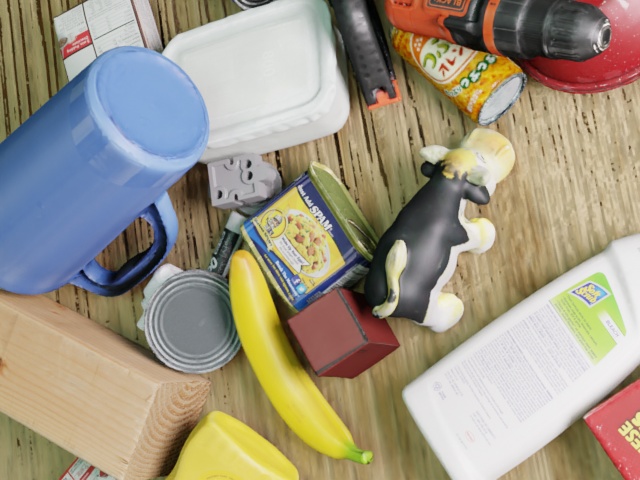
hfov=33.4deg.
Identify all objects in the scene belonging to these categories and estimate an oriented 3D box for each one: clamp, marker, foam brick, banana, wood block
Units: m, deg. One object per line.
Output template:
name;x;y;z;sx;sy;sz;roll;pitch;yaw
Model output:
clamp;0.019;-0.209;0.851;0.036;0.164;0.210;-16;86;13
marker;-0.092;0.034;0.930;0.020;0.020;0.121;25;93;24
foam brick;0.020;0.074;0.845;0.053;0.078;0.051;-35;70;14
banana;-0.025;0.102;0.866;0.070;0.037;0.198;-40;80;42
wood block;-0.212;0.123;0.933;0.206;0.090;0.091;23;93;24

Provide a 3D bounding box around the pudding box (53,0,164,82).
pudding box;-0.192;-0.173;0.991;0.090;0.039;0.113;-22;77;19

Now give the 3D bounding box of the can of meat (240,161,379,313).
can of meat;-0.006;0.001;0.877;0.084;0.057;0.102;-38;70;16

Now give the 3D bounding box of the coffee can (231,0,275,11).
coffee can;-0.089;-0.277;0.924;0.140;0.102;0.103;38;98;23

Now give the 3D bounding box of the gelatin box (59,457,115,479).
gelatin box;-0.192;0.233;0.942;0.089;0.030;0.073;44;102;22

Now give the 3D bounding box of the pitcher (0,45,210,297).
pitcher;-0.190;-0.049;0.883;0.243;0.148;0.145;-31;65;43

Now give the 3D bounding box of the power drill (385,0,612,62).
power drill;0.149;-0.222;0.764;0.185;0.057;0.187;21;86;38

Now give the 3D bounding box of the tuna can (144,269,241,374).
tuna can;-0.105;0.068;0.904;0.086;0.034;0.086;0;95;-3

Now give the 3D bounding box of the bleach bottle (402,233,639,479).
bleach bottle;0.187;0.080;0.781;0.251;0.068;0.102;-36;71;13

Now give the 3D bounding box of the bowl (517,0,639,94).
bowl;0.201;-0.192;0.789;0.162;0.055;0.162;-14;65;34

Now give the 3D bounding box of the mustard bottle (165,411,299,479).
mustard bottle;-0.110;0.240;0.883;0.096;0.058;0.192;38;101;-8

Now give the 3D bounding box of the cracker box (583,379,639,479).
cracker box;0.315;0.127;0.713;0.214;0.072;0.164;-38;69;16
